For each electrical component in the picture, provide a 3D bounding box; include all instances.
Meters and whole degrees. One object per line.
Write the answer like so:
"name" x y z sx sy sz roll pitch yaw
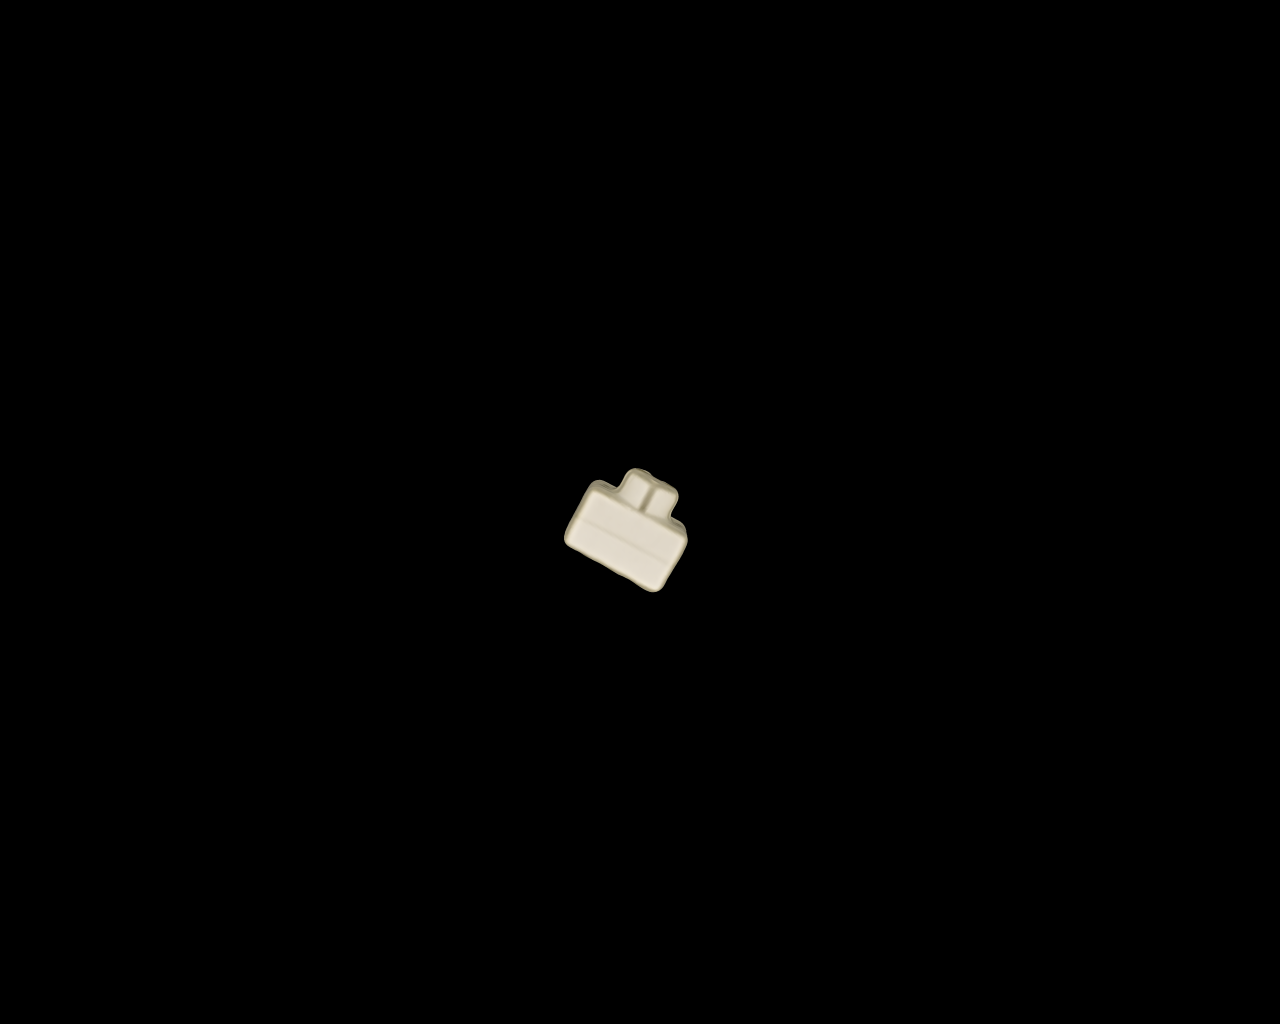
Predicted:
"electrical component" 0.001 -0.003 0.650 0.066 0.076 0.047 28 7 -4
